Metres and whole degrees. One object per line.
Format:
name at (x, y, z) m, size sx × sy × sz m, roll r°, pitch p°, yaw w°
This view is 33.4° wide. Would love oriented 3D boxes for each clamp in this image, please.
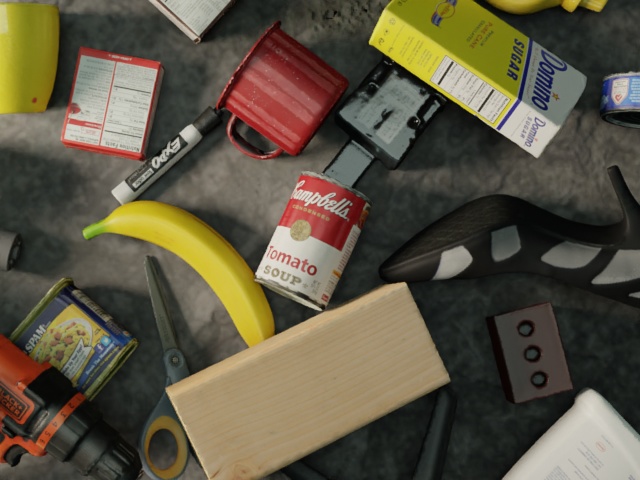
clamp at (0.055, 0.237, 0.884) m, size 0.164 × 0.036 × 0.210 m, roll -15°, pitch 69°, yaw 8°

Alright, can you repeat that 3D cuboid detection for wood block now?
wood block at (-0.012, 0.119, 0.873) m, size 0.206 × 0.090 × 0.091 m, roll -25°, pitch 91°, yaw -11°

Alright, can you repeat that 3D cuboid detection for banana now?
banana at (-0.107, 0.022, 0.929) m, size 0.198 × 0.037 × 0.070 m, roll 34°, pitch 100°, yaw 2°

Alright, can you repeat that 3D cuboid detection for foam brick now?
foam brick at (0.178, 0.097, 0.911) m, size 0.053 × 0.051 × 0.078 m, roll -15°, pitch 86°, yaw 0°

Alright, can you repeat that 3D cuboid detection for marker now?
marker at (-0.133, -0.075, 0.943) m, size 0.121 × 0.020 × 0.020 m, roll -42°, pitch 87°, yaw -3°

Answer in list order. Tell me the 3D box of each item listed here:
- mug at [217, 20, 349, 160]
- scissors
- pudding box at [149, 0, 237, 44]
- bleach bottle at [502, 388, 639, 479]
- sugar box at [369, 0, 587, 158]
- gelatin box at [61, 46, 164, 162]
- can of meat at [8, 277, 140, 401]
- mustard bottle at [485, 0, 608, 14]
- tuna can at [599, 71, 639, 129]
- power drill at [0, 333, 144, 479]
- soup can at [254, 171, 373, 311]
mug at (-0.035, -0.118, 0.918) m, size 0.081 × 0.093 × 0.117 m, roll 36°, pitch 118°, yaw -2°
scissors at (-0.138, 0.119, 0.915) m, size 0.096 × 0.016 × 0.202 m, roll -27°, pitch 86°, yaw -31°
pudding box at (-0.119, -0.243, 0.933) m, size 0.113 × 0.039 × 0.090 m, roll 42°, pitch 88°, yaw -12°
bleach bottle at (0.169, 0.244, 0.896) m, size 0.251 × 0.068 × 0.102 m, roll -42°, pitch 83°, yaw 0°
sugar box at (0.137, -0.153, 0.910) m, size 0.176 × 0.048 × 0.093 m, roll 32°, pitch 46°, yaw 5°
gelatin box at (-0.182, -0.119, 0.942) m, size 0.073 × 0.030 × 0.089 m, roll 11°, pitch 86°, yaw 0°
can of meat at (-0.218, 0.097, 0.913) m, size 0.084 × 0.057 × 0.102 m, roll 40°, pitch 88°, yaw 1°
mustard bottle at (0.166, -0.253, 0.934) m, size 0.191 × 0.058 × 0.096 m, roll 29°, pitch 82°, yaw 3°
tuna can at (0.283, -0.117, 0.909) m, size 0.086 × 0.086 × 0.034 m, roll 7°, pitch 87°, yaw 1°
power drill at (-0.257, 0.185, 0.877) m, size 0.184 × 0.057 × 0.188 m, roll 40°, pitch 108°, yaw 2°
soup can at (-0.006, 0.001, 0.909) m, size 0.068 × 0.068 × 0.102 m, roll 24°, pitch 83°, yaw 2°
